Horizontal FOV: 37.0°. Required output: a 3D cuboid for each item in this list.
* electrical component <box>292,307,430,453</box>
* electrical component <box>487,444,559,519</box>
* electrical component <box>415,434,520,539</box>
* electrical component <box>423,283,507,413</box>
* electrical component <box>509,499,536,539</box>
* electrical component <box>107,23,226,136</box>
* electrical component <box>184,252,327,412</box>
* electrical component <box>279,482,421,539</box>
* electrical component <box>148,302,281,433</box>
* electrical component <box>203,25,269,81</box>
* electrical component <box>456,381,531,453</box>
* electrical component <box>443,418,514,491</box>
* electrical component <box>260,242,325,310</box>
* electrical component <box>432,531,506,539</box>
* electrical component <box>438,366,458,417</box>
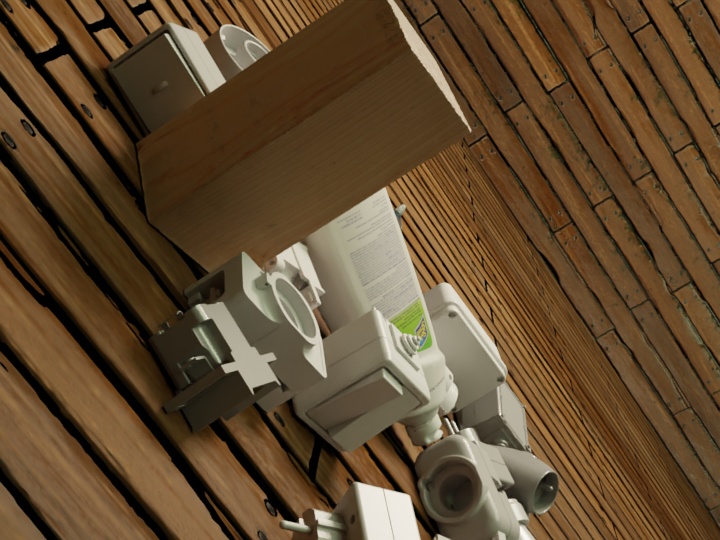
[{"bbox_3d":[0.004,0.079,0.765,0.061,0.096,0.061,47,18,-38],"label":"electrical component"},{"bbox_3d":[0.147,0.218,1.039,0.044,0.077,0.079,-15,113,-43],"label":"electrical component"},{"bbox_3d":[0.088,0.190,0.905,0.059,0.054,0.095,39,23,-53],"label":"electrical component"},{"bbox_3d":[0.091,0.081,1.106,0.113,0.078,0.057,52,12,-23],"label":"electrical component"},{"bbox_3d":[0.137,0.244,0.983,0.045,0.045,0.055,37,25,-57],"label":"electrical component"},{"bbox_3d":[-0.134,-0.126,0.800,0.096,0.062,0.061,59,14,4],"label":"electrical component"},{"bbox_3d":[-0.064,0.039,0.698,0.089,0.056,0.050,50,16,-31],"label":"electrical component"},{"bbox_3d":[-0.015,0.157,0.610,0.077,0.065,0.047,18,31,-23],"label":"electrical component"},{"bbox_3d":[-0.086,0.053,0.621,0.063,0.042,0.081,56,13,8],"label":"electrical component"},{"bbox_3d":[-0.116,-0.185,1.039,0.099,0.064,0.099,38,27,-23],"label":"electrical component"},{"bbox_3d":[0.138,0.165,1.137,0.061,0.061,0.096,53,21,-23],"label":"electrical component"},{"bbox_3d":[0.097,0.172,0.994,0.066,0.047,0.076,33,28,-61],"label":"electrical component"},{"bbox_3d":[-0.066,0.000,0.809,0.064,0.042,0.081,37,24,-52],"label":"electrical component"},{"bbox_3d":[0.068,0.233,0.707,0.063,0.078,0.121,25,21,-8],"label":"electrical component"},{"bbox_3d":[0.066,0.106,1.037,0.081,0.043,0.043,51,15,-27],"label":"electrical component"}]
